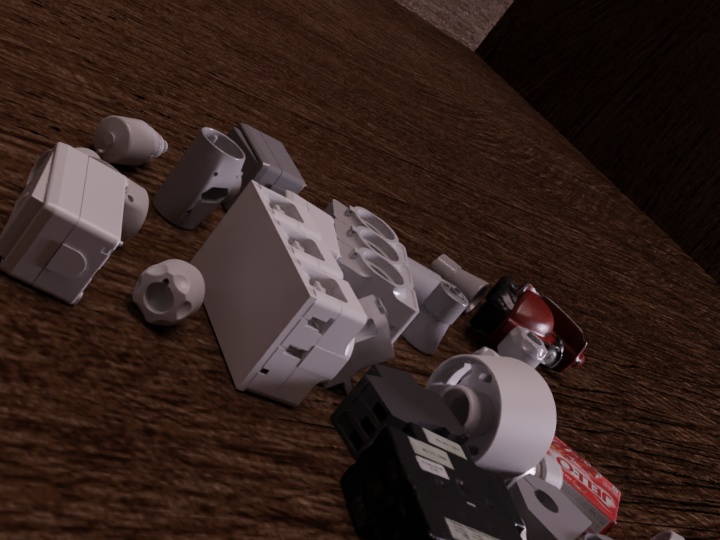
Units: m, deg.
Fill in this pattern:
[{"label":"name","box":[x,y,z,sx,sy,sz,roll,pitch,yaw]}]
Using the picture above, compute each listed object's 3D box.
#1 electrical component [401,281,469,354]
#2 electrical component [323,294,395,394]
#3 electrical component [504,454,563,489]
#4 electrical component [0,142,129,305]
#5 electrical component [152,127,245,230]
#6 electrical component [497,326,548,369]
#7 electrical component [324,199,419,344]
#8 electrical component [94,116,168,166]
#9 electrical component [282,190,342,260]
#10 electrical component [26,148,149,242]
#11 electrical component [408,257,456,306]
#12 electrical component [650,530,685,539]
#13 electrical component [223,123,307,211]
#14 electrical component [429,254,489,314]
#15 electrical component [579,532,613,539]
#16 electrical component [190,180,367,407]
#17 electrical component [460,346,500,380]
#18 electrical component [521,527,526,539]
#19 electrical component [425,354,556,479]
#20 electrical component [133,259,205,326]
[{"label":"electrical component","box":[0.073,0.043,1.034,0.044,0.065,0.044,34,19,-13]},{"label":"electrical component","box":[-0.008,0.053,0.837,0.042,0.064,0.081,-117,-168,-49]},{"label":"electrical component","box":[0.134,0.167,0.889,0.055,0.045,0.045,28,21,-31]},{"label":"electrical component","box":[-0.194,-0.037,0.702,0.061,0.061,0.096,30,27,-27]},{"label":"electrical component","box":[-0.127,-0.077,0.917,0.043,0.077,0.079,45,19,18]},{"label":"electrical component","box":[0.155,0.090,1.083,0.043,0.062,0.043,35,19,-14]},{"label":"electrical component","box":[0.000,0.000,1.003,0.089,0.061,0.150,33,19,-17]},{"label":"electrical component","box":[-0.194,-0.110,0.928,0.040,0.040,0.078,45,19,18]},{"label":"electrical component","box":[-0.062,-0.025,0.944,0.061,0.061,0.096,32,19,-21]},{"label":"electrical component","box":[-0.204,-0.064,0.792,0.077,0.044,0.079,23,25,-40]},{"label":"electrical component","box":[0.063,0.019,1.108,0.081,0.043,0.043,29,20,-27]},{"label":"electrical component","box":[0.274,0.260,0.934,0.055,0.048,0.066,48,19,2]},{"label":"electrical component","box":[-0.100,-0.086,1.017,0.061,0.061,0.096,24,23,-38]},{"label":"electrical component","box":[0.107,0.013,1.214,0.065,0.044,0.044,39,17,17]},{"label":"electrical component","box":[0.183,0.241,0.805,0.079,0.044,0.077,45,19,19]},{"label":"electrical component","box":[-0.062,0.017,0.799,0.062,0.089,0.150,25,22,-37]},{"label":"electrical component","box":[0.131,0.106,1.030,0.062,0.043,0.043,37,18,-9]},{"label":"electrical component","box":[0.103,0.199,0.768,0.035,0.035,0.061,35,20,-11]},{"label":"electrical component","box":[0.098,0.115,0.858,0.064,0.099,0.099,15,29,-39]},{"label":"electrical component","box":[-0.129,0.013,0.754,0.043,0.043,0.062,40,16,3]}]
